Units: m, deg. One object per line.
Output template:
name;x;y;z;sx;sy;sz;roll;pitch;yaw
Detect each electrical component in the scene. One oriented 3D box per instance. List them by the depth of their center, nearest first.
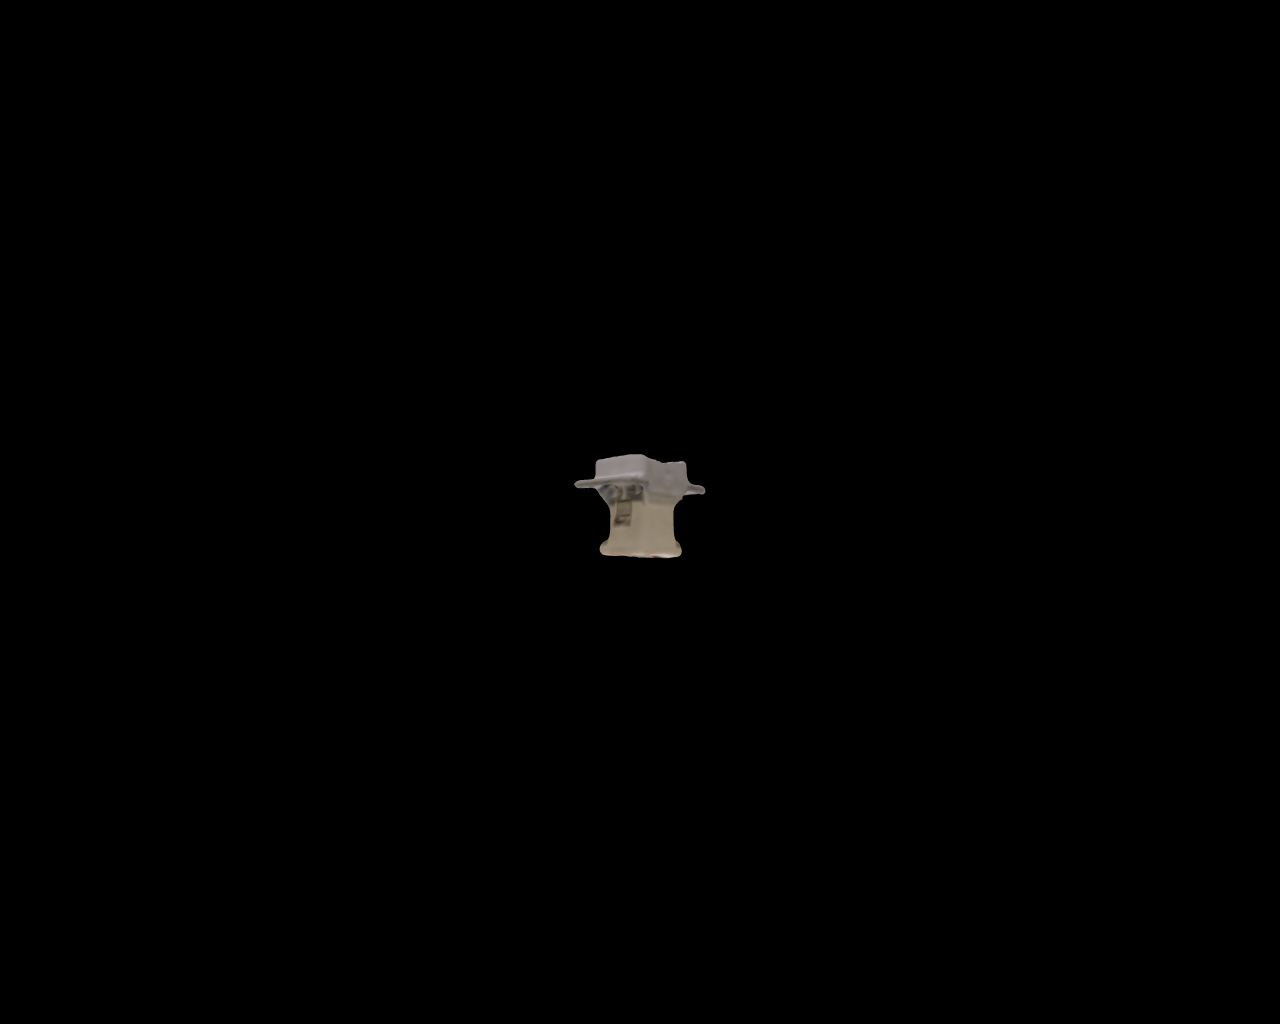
electrical component;0.001;-0.003;0.650;0.042;0.063;0.081;-4;-6;39
